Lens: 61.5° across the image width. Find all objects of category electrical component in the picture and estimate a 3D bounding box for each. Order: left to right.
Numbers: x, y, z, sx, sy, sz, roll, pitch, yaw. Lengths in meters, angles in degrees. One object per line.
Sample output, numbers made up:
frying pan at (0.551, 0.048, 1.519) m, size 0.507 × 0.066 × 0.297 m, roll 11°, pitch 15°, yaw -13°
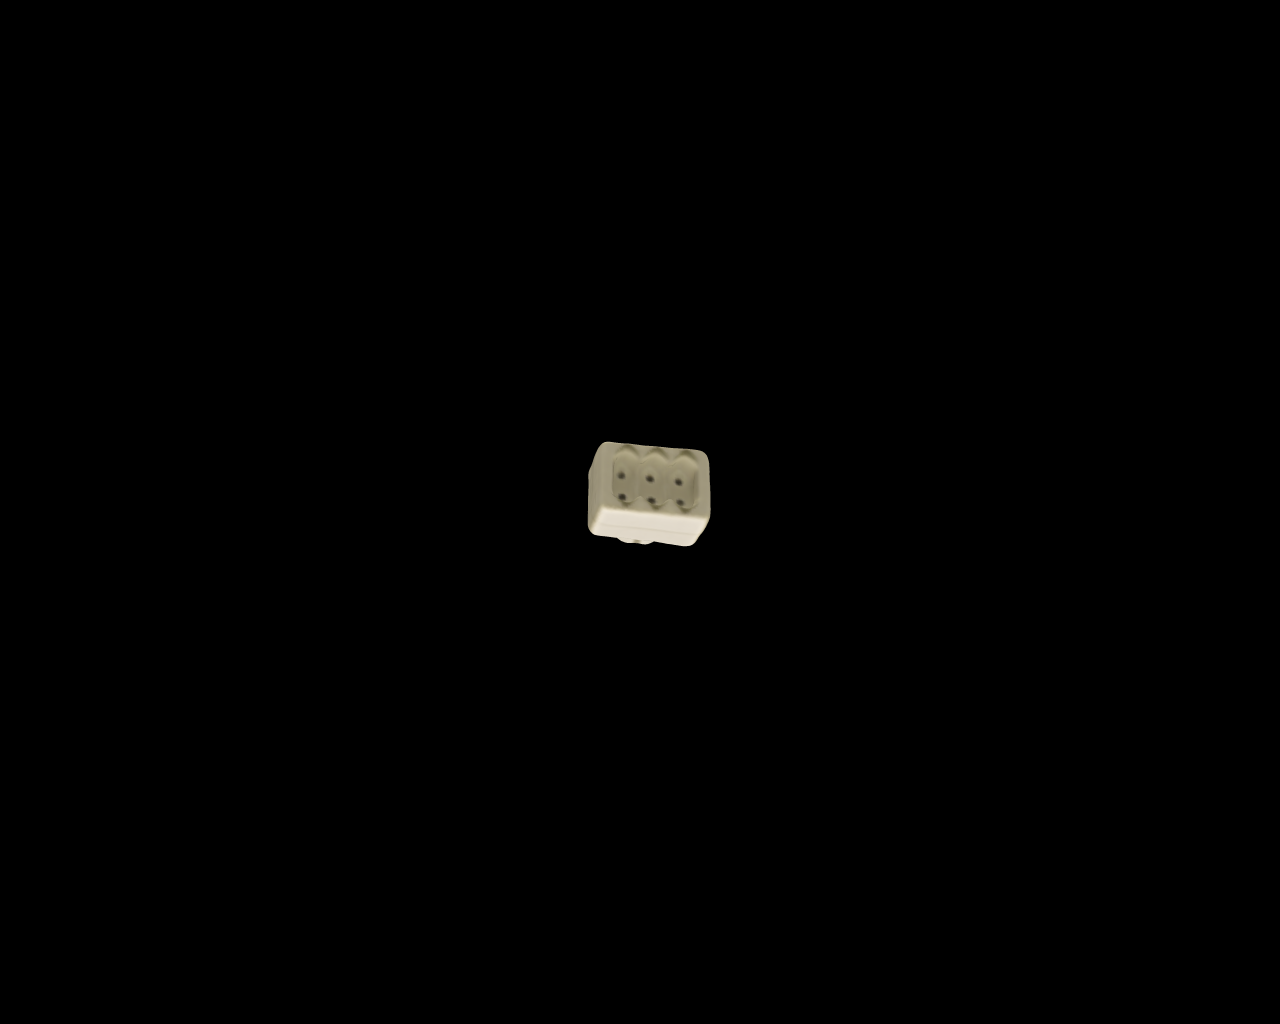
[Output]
electrical component at (0.001, -0.003, 0.650) m, size 0.066 × 0.047 × 0.076 m, roll 6°, pitch -28°, yaw -12°
